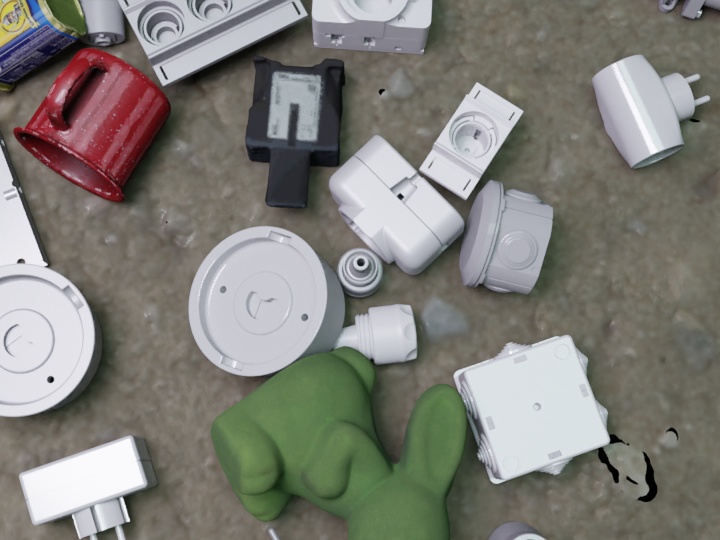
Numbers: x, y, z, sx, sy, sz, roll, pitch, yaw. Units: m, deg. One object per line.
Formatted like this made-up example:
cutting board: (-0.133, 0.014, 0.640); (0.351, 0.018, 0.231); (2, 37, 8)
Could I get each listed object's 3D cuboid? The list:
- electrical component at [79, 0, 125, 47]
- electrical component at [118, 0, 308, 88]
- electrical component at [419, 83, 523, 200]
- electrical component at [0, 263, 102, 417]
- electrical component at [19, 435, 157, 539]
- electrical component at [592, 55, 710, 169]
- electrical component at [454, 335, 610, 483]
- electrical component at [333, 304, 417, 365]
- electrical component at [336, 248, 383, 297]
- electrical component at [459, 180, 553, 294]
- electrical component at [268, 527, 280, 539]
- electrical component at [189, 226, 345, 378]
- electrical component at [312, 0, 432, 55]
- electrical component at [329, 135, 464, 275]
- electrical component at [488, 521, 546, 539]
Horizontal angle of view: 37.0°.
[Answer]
electrical component: (-0.203, -0.208, 0.838); (0.044, 0.044, 0.065); (-5, 85, -2)
electrical component: (-0.112, -0.196, 0.827); (0.121, 0.063, 0.078); (-28, 82, -6)
electrical component: (0.082, -0.094, 0.813); (0.042, 0.064, 0.081); (34, 81, 3)
electrical component: (-0.240, 0.053, 0.780); (0.108, 0.060, 0.108); (0, 80, -1)
electrical component: (-0.187, 0.167, 0.767); (0.083, 0.047, 0.075); (-19, 81, -5)
electrical component: (0.231, -0.128, 0.833); (0.079, 0.044, 0.077); (-21, 81, -5)
electrical component: (0.126, 0.101, 0.787); (0.100, 0.048, 0.099); (-19, 81, -4)
electrical component: (0.010, 0.049, 0.796); (0.062, 0.043, 0.043); (-7, 80, -1)
electrical component: (0.000, 0.000, 0.795); (0.035, 0.061, 0.035); (0, 80, -1)
electrical component: (0.106, -0.023, 0.794); (0.051, 0.080, 0.080); (14, 80, -4)
electrical component: (-0.053, 0.221, 0.761); (0.066, 0.047, 0.076); (-31, 82, -7)
electrical component: (-0.063, 0.028, 0.784); (0.108, 0.060, 0.108); (-5, 75, 20)
electrical component: (0.012, -0.253, 0.841); (0.089, 0.061, 0.150); (4, 80, -1)
electrical component: (0.024, -0.045, 0.805); (0.059, 0.053, 0.095); (-43, 80, -4)
electrical component: (0.115, 0.202, 0.760); (0.044, 0.065, 0.044); (0, 80, -1)
